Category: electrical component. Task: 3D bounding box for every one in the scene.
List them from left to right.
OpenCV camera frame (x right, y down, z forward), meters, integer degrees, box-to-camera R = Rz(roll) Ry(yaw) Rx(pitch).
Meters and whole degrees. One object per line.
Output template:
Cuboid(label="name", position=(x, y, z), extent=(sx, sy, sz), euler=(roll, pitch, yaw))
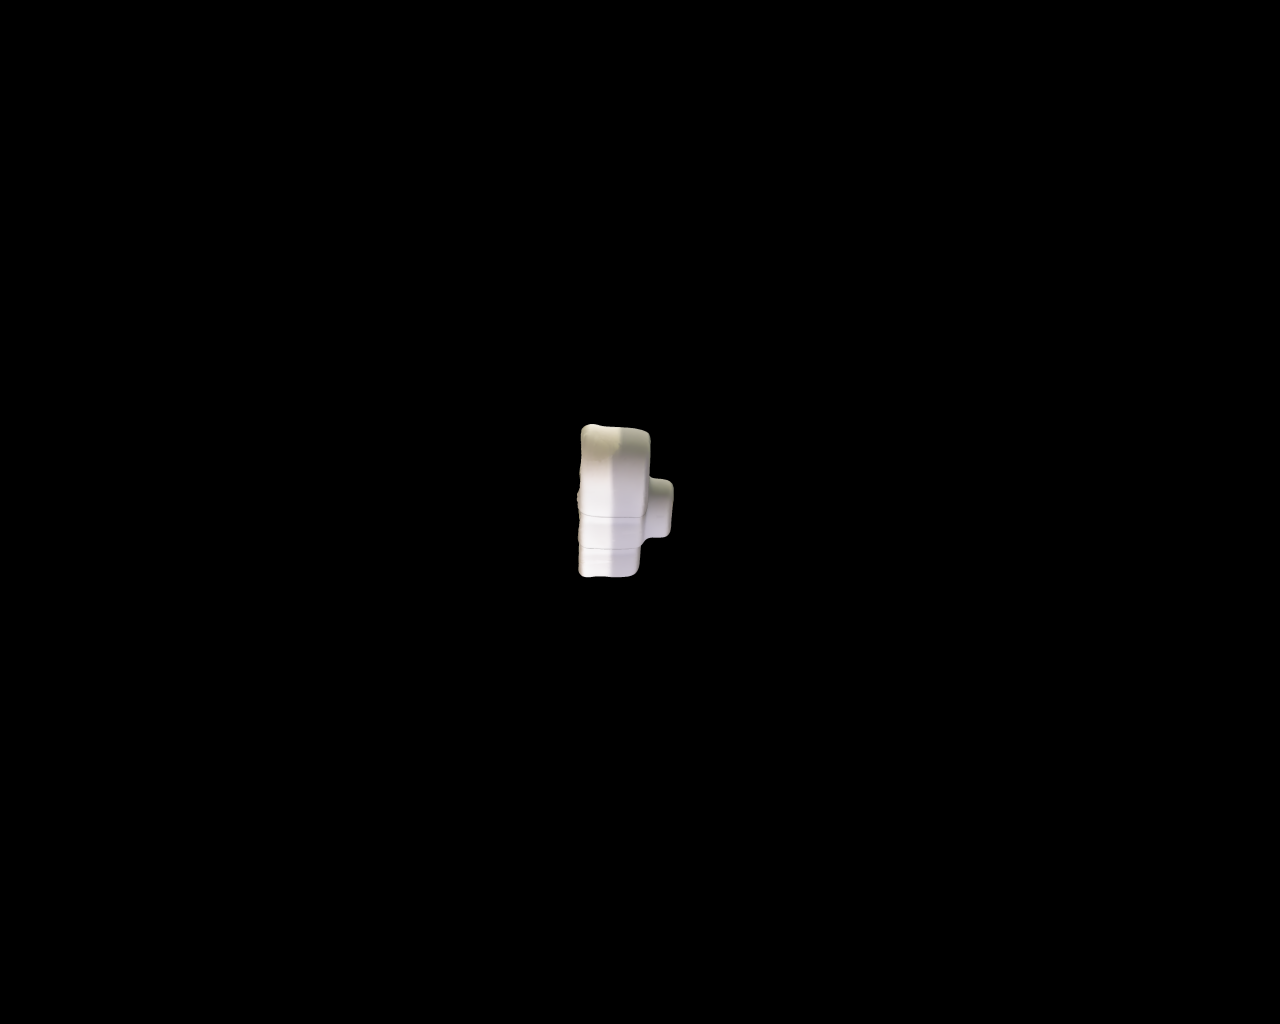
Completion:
Cuboid(label="electrical component", position=(0.001, -0.003, 0.650), extent=(0.074, 0.052, 0.138), euler=(2, -27, -3))
